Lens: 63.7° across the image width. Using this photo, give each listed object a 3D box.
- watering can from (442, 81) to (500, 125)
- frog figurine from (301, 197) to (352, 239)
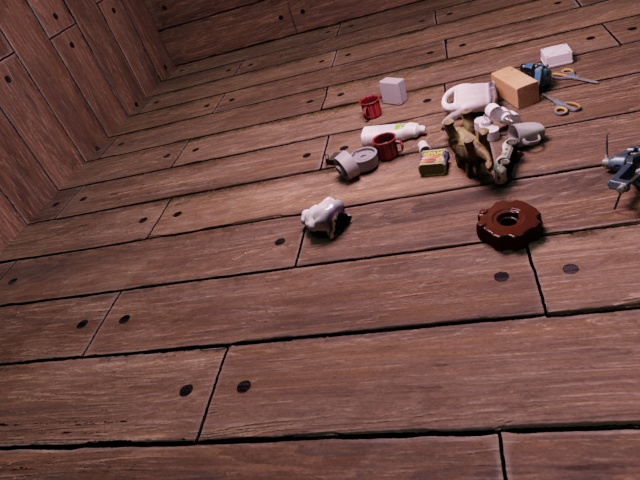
[{"bbox_3d":[0.592,-0.540,2.034,0.224,0.102,0.356,-3,38,22],"label":"watering can"},{"bbox_3d":[0.005,-0.086,1.714,0.161,0.120,0.139,24,73,31],"label":"frog figurine"}]
